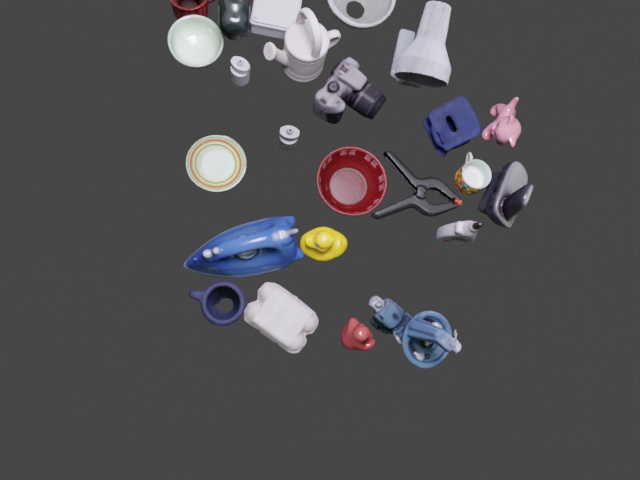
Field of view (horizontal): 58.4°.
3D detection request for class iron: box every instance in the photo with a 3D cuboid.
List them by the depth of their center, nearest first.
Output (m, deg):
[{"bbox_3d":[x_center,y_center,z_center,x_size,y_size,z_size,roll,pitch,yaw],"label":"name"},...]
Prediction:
[{"bbox_3d":[-0.163,0.018,1.200,0.258,0.141,0.119,-15,83,-10],"label":"iron"}]

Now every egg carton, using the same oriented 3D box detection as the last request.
[{"bbox_3d":[-0.082,0.165,1.225,0.150,0.069,0.107,35,78,-2],"label":"egg carton"}]

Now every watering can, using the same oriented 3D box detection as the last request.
[{"bbox_3d":[-0.036,-0.430,1.261,0.173,0.194,0.101,-43,89,-12],"label":"watering can"}]

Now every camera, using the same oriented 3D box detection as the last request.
[{"bbox_3d":[0.074,-0.330,1.310,0.137,0.100,0.143,35,78,-2],"label":"camera"}]

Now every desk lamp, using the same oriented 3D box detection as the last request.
[{"bbox_3d":[0.229,-0.422,1.289,0.118,0.213,0.203,12,80,-6],"label":"desk lamp"}]

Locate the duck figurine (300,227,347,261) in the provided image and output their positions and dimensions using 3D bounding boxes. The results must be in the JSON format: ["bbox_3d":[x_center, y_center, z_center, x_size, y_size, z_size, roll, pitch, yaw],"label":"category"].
[{"bbox_3d":[0.012,0.004,1.256,0.104,0.086,0.077,2,81,-8],"label":"duck figurine"}]

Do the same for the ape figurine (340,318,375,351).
[{"bbox_3d":[0.084,0.205,1.232,0.076,0.092,0.078,-19,84,-10],"label":"ape figurine"}]

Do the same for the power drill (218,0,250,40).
[{"bbox_3d":[-0.188,-0.545,1.250,0.075,0.208,0.230,-2,81,-8],"label":"power drill"}]

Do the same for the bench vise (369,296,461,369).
[{"bbox_3d":[0.194,0.196,1.184,0.207,0.219,0.121,18,79,-5],"label":"bench vise"}]

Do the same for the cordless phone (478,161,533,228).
[{"bbox_3d":[0.445,-0.113,1.287,0.094,0.185,0.148,22,79,-4],"label":"cordless phone"}]

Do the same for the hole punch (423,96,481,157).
[{"bbox_3d":[0.308,-0.266,1.339,0.101,0.091,0.109,-24,85,-11],"label":"hole punch"}]

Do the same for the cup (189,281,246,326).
[{"bbox_3d":[-0.214,0.131,1.198,0.118,0.095,0.092,17,79,-5],"label":"cup"}]

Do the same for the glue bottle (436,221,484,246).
[{"bbox_3d":[0.319,-0.021,1.260,0.078,0.173,0.037,8,80,-7],"label":"glue bottle"}]

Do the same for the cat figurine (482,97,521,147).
[{"bbox_3d":[0.439,-0.275,1.346,0.067,0.117,0.128,21,79,-4],"label":"cat figurine"}]

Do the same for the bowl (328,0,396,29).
[{"bbox_3d":[0.092,-0.569,1.363,0.167,0.074,0.167,1,81,-8],"label":"bowl"}]
